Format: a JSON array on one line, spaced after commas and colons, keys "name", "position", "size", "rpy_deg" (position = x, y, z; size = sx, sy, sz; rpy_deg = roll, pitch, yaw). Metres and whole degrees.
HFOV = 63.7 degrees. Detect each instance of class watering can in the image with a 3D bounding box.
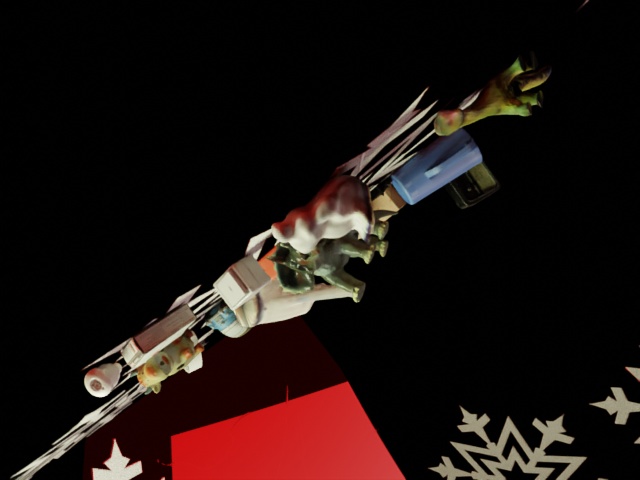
[{"name": "watering can", "position": [-0.073, 0.131, 1.183], "size": [0.225, 0.104, 0.345], "rpy_deg": [-10, 177, -28]}]

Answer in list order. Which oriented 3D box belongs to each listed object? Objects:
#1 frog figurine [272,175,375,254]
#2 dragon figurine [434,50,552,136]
[{"name": "frog figurine", "position": [0.003, -0.042, 0.826], "size": [0.159, 0.122, 0.138], "rpy_deg": [-2, -177, -2]}, {"name": "dragon figurine", "position": [0.368, -0.307, 1.146], "size": [0.240, 0.122, 0.416], "rpy_deg": [-20, -173, 38]}]
